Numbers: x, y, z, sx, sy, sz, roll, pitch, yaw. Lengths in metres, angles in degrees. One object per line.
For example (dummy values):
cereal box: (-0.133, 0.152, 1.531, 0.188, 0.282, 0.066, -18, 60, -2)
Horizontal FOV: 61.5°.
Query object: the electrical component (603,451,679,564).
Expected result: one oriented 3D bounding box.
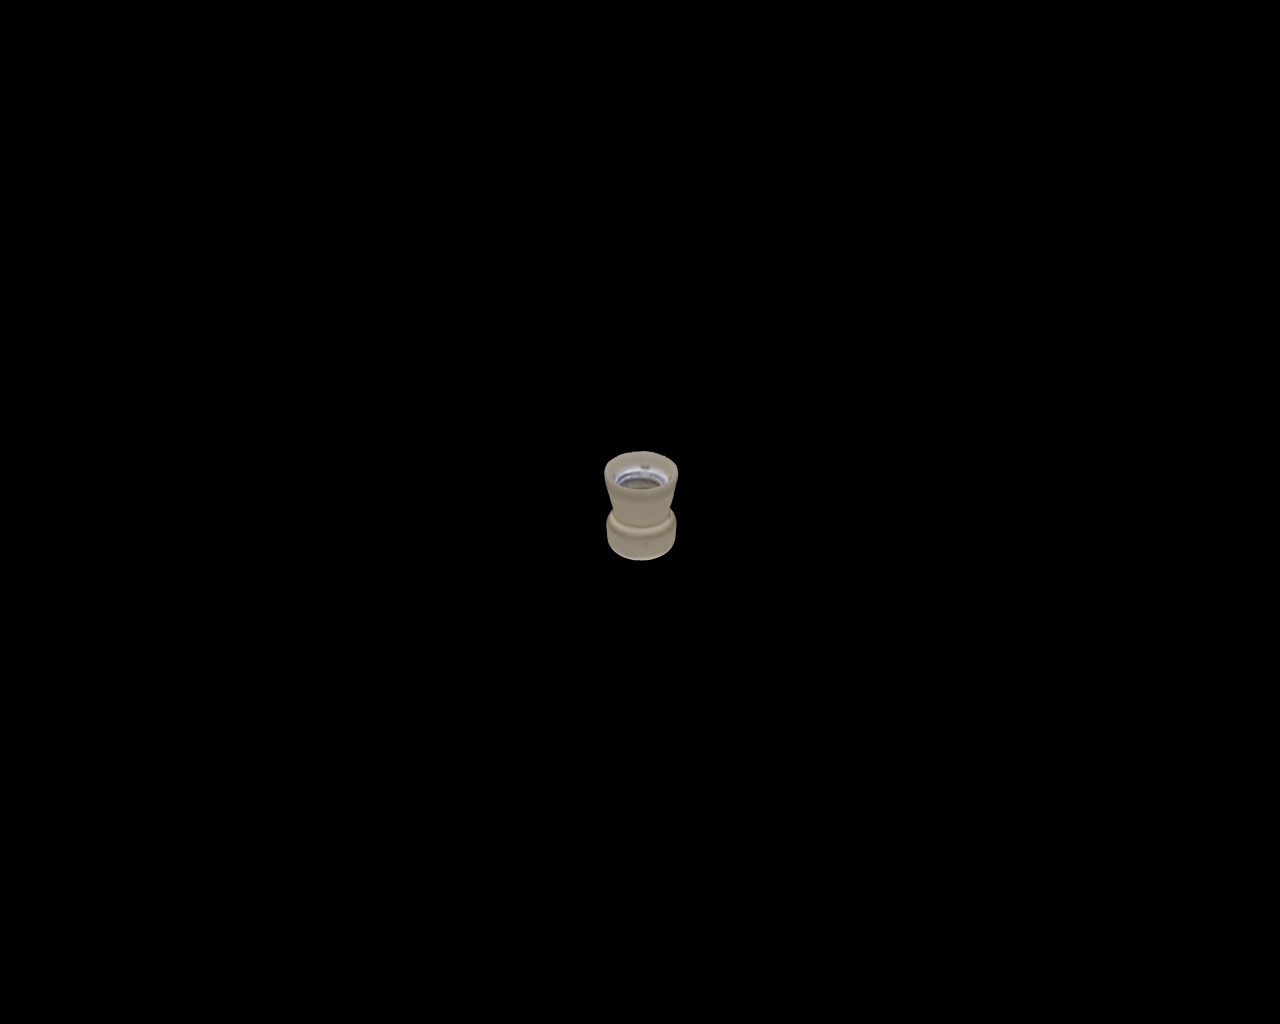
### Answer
electrical component: (0.001, -0.003, 0.650, 0.045, 0.055, 0.045, 0, 34, 0)
